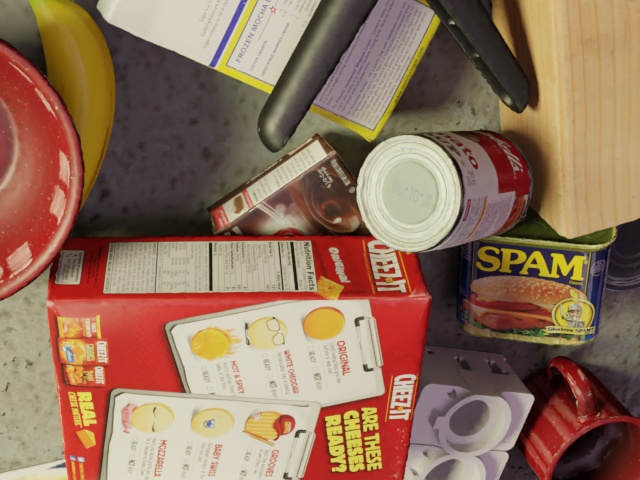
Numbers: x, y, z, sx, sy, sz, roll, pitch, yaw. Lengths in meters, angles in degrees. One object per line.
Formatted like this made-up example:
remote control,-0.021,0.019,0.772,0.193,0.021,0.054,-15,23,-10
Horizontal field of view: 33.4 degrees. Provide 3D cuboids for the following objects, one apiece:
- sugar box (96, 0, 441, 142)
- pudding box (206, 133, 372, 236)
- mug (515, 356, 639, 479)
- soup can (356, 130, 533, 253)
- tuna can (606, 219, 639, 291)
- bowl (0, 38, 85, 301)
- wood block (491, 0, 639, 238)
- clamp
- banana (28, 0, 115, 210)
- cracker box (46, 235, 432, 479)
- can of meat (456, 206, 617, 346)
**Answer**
sugar box,-0.025,-0.131,0.597,0.176,0.048,0.093,23,103,-24
pudding box,-0.004,0.001,0.678,0.090,0.039,0.113,-35,121,3
mug,0.188,0.137,0.790,0.093,0.081,0.117,-22,122,-6
soup can,0.074,-0.030,0.624,0.102,0.069,0.068,-10,128,-57
tuna can,0.213,-0.007,0.749,0.086,0.034,0.086,-7,118,-14
bowl,-0.203,-0.043,0.549,0.162,0.055,0.162,-5,115,-10
wood block,0.162,-0.118,0.640,0.090,0.091,0.206,-16,121,-10
clamp,0.032,-0.147,0.564,0.164,0.036,0.210,-17,117,-15
banana,-0.156,-0.052,0.605,0.069,0.037,0.198,17,110,-1
cracker box,-0.050,0.077,0.653,0.213,0.072,0.164,-1,127,-6
can of meat,0.141,0.020,0.711,0.102,0.057,0.084,6,123,12
